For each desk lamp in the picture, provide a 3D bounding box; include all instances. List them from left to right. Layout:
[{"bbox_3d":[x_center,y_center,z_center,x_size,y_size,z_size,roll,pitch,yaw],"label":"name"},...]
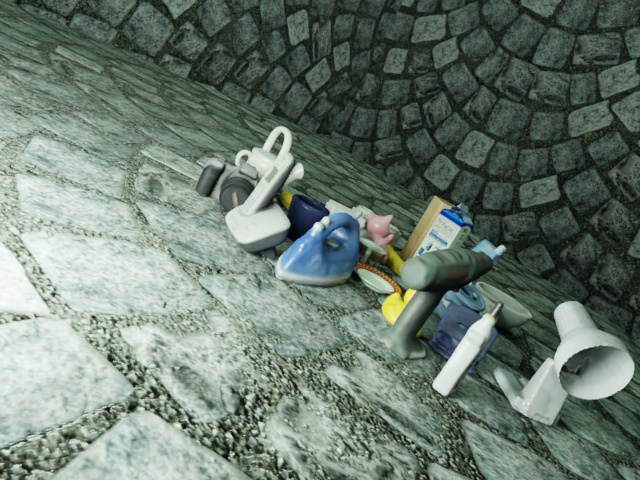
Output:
[{"bbox_3d":[0.430,0.223,1.024,0.118,0.213,0.203,27,14,-11],"label":"desk lamp"}]

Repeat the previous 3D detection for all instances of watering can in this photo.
[{"bbox_3d":[-0.120,-0.184,1.395,0.100,0.194,0.173,38,16,30],"label":"watering can"}]

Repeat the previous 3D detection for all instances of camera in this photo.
[{"bbox_3d":[-0.186,-0.116,1.220,0.143,0.101,0.136,27,14,-12],"label":"camera"}]

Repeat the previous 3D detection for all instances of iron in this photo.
[{"bbox_3d":[0.010,0.004,1.106,0.118,0.141,0.259,34,15,17],"label":"iron"}]

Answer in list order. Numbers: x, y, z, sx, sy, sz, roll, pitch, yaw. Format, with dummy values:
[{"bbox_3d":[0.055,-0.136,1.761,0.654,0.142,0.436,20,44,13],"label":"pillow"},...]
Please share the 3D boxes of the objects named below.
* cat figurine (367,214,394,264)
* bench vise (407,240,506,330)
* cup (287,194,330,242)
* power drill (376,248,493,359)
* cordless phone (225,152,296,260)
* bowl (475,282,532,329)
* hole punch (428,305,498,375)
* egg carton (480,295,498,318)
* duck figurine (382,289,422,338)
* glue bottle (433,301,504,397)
[{"bbox_3d":[0.158,-0.016,1.517,0.067,0.117,0.127,23,15,-25],"label":"cat figurine"},{"bbox_3d":[0.300,0.075,1.272,0.206,0.219,0.122,36,15,26],"label":"bench vise"},{"bbox_3d":[-0.031,-0.041,1.276,0.091,0.095,0.118,38,16,31],"label":"cup"},{"bbox_3d":[0.196,0.102,0.995,0.075,0.208,0.230,39,17,35],"label":"power drill"},{"bbox_3d":[-0.093,-0.071,1.072,0.094,0.185,0.147,20,17,-34],"label":"cordless phone"},{"bbox_3d":[0.473,0.186,1.527,0.167,0.074,0.167,28,14,-7],"label":"bowl"},{"bbox_3d":[0.278,0.188,1.099,0.108,0.091,0.101,34,15,17],"label":"hole punch"},{"bbox_3d":[0.366,0.160,1.416,0.150,0.069,0.108,39,17,34],"label":"egg carton"},{"bbox_3d":[0.174,0.128,1.115,0.078,0.086,0.104,20,17,-34],"label":"duck figurine"},{"bbox_3d":[0.245,0.171,0.924,0.037,0.173,0.078,35,15,20],"label":"glue bottle"}]
